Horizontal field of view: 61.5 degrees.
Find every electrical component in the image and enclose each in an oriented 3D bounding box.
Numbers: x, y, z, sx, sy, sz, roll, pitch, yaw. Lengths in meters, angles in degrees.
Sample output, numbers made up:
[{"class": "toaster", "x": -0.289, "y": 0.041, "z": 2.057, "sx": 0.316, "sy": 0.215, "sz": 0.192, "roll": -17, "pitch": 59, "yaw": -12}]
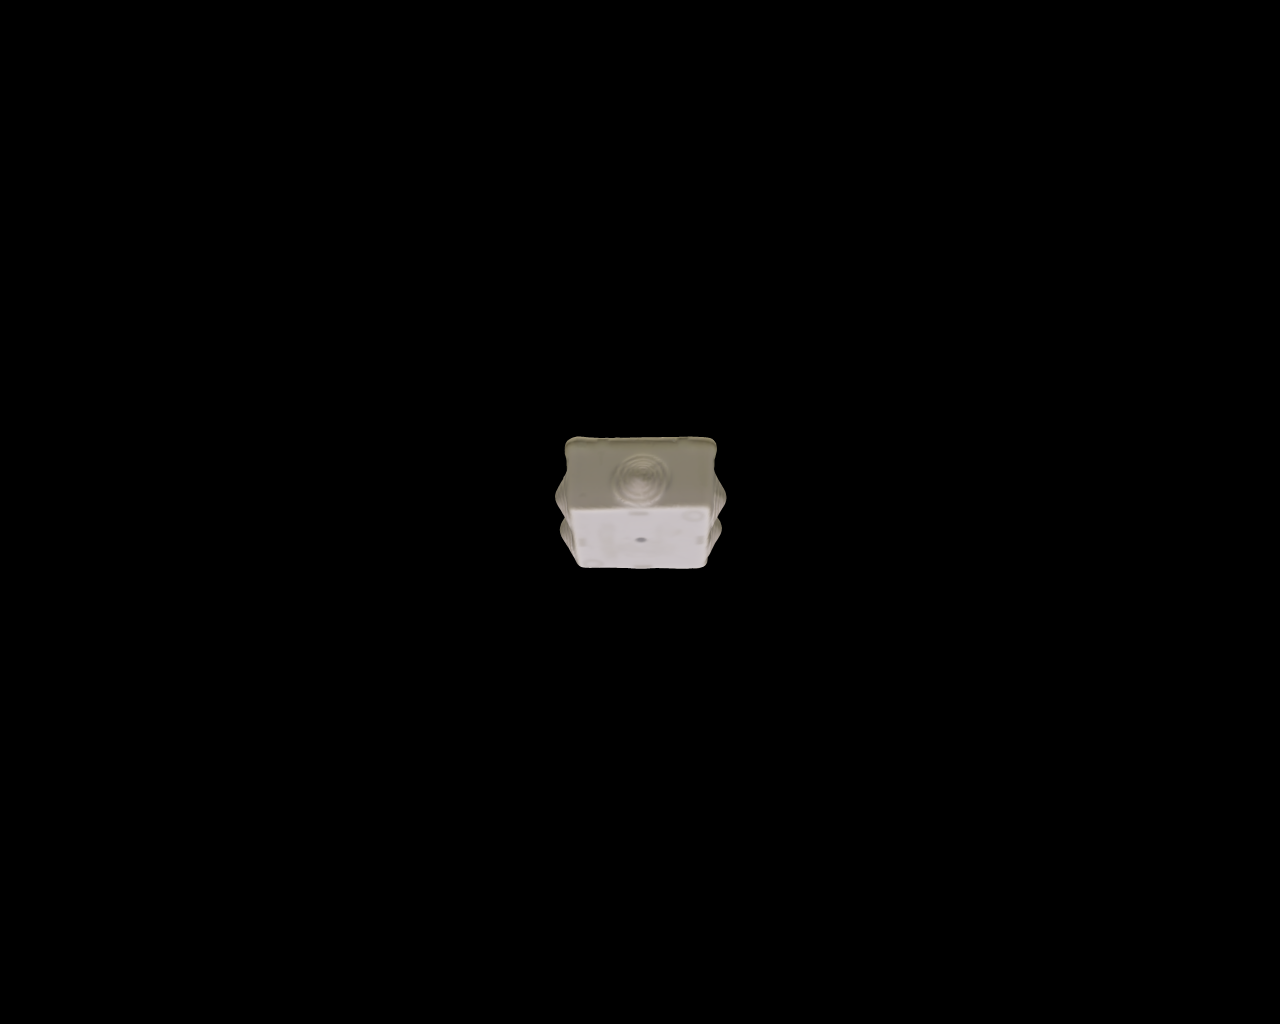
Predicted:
[{"class": "electrical component", "x": 0.001, "y": -0.003, "z": 0.650, "sx": 0.100, "sy": 0.048, "sz": 0.099, "roll": 0, "pitch": -28, "yaw": 0}]
